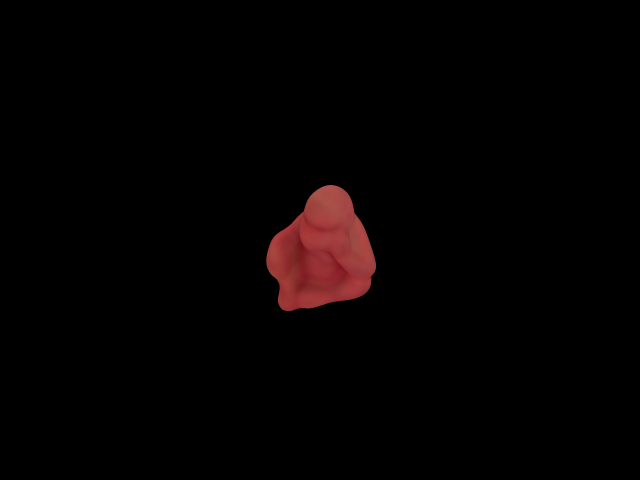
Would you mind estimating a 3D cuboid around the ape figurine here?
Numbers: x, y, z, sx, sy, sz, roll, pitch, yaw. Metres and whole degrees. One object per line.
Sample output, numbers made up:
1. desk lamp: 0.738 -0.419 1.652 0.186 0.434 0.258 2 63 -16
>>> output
1. ape figurine: 0.004 0.001 0.400 0.077 0.092 0.076 24 50 22
